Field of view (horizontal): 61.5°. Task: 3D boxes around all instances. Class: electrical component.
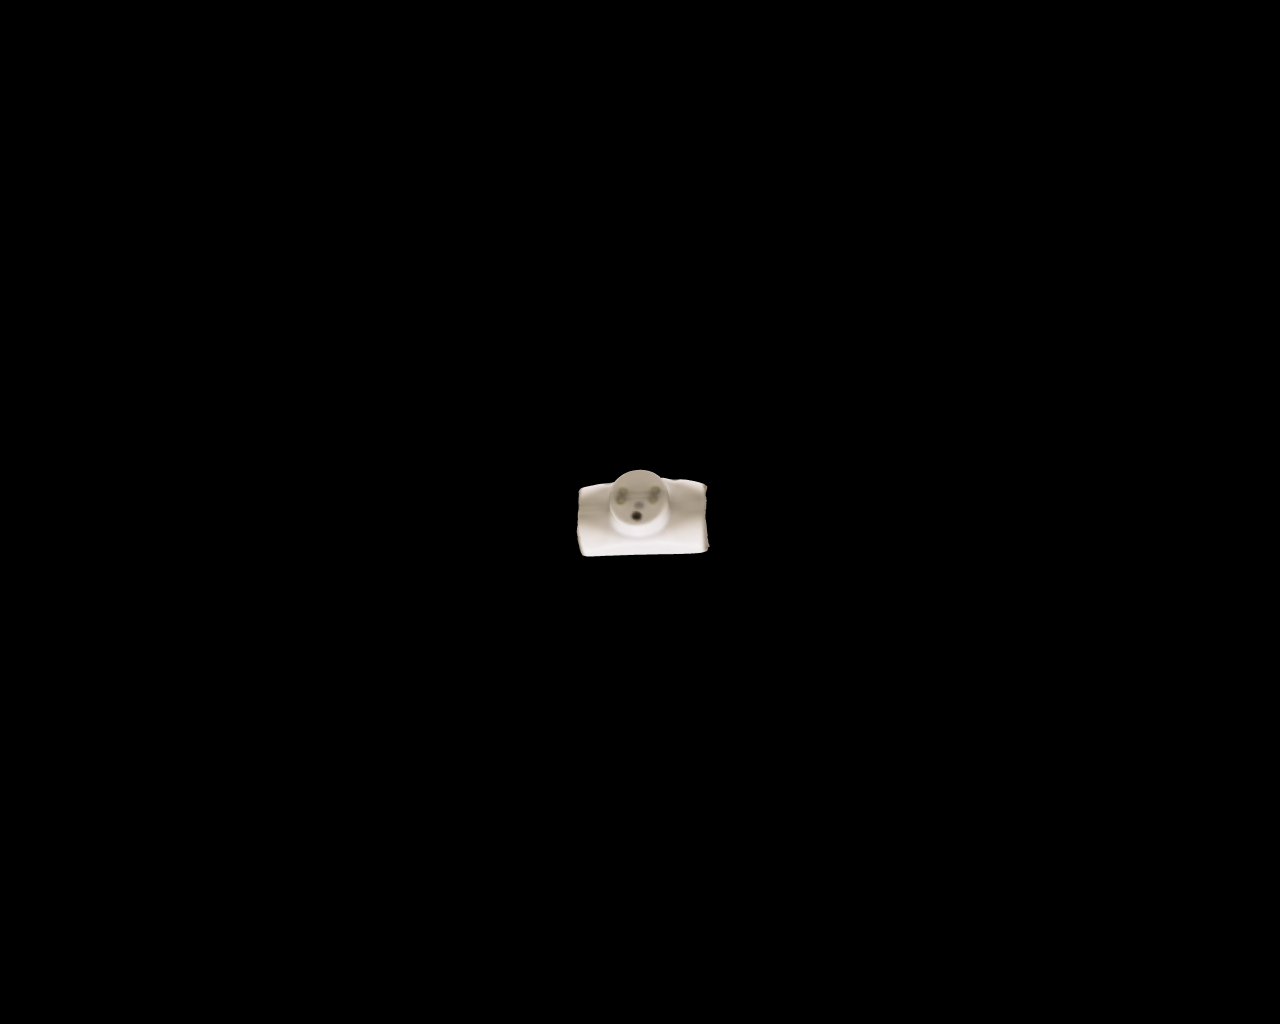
[{"bbox_3d":[0.001,-0.003,0.650,0.077,0.044,0.079,-2,-23,5],"label":"electrical component"}]
